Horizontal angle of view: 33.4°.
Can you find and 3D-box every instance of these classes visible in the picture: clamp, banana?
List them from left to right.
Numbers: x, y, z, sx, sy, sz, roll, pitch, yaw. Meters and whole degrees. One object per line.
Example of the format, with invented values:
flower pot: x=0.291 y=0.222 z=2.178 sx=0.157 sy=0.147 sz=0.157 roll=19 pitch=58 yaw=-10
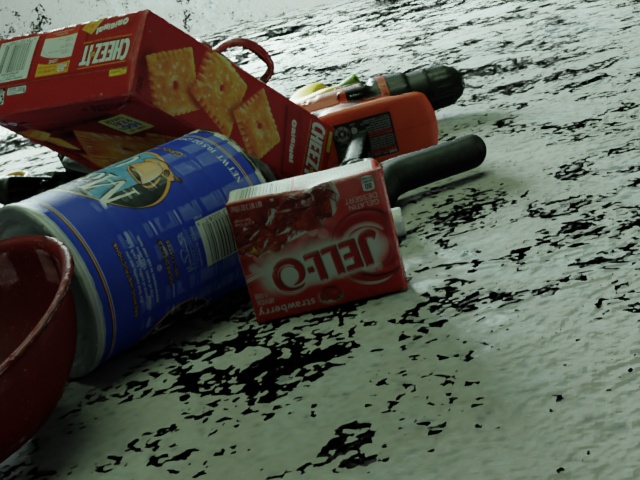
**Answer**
clamp: x=-0.247 y=-0.046 z=0.982 sx=0.164 sy=0.036 sz=0.210 roll=-1 pitch=3 yaw=-38
banana: x=-0.004 y=-0.142 z=1.125 sx=0.069 sy=0.037 sz=0.198 roll=-30 pitch=12 yaw=-6
clamp: x=0.027 y=-0.043 z=0.779 sx=0.171 sy=0.039 sz=0.120 roll=-27 pitch=20 yaw=-36

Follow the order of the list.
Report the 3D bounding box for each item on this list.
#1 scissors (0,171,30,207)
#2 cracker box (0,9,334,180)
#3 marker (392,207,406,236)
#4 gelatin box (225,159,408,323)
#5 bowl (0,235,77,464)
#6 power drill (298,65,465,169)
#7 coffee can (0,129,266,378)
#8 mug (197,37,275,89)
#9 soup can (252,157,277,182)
scissors: x=-0.370 y=-0.043 z=1.170 sx=0.096 sy=0.016 sz=0.202 roll=-15 pitch=16 yaw=3
cracker box: x=-0.118 y=-0.087 z=0.806 sx=0.164 sy=0.072 sz=0.213 roll=-1 pitch=-19 yaw=37
marker: x=-0.005 y=0.001 z=0.696 sx=0.121 sy=0.020 sz=0.020 roll=-13 pitch=16 yaw=6
gelatin box: x=-0.001 y=0.001 z=0.599 sx=0.089 sy=0.073 sz=0.030 roll=-12 pitch=17 yaw=5
bowl: x=-0.176 y=0.068 z=0.516 sx=0.162 sy=0.055 sz=0.162 roll=-23 pitch=29 yaw=13
power drill: x=0.053 y=-0.109 z=0.950 sx=0.184 sy=0.057 sz=0.187 roll=-18 pitch=13 yaw=1
coffee can: x=-0.108 y=0.004 z=0.626 sx=0.103 sy=0.103 sz=0.140 roll=3 pitch=23 yaw=46
mug: x=-0.092 y=-0.132 z=0.949 sx=0.117 sy=0.081 sz=0.093 roll=-41 pitch=30 yaw=26
soup can: x=-0.086 y=-0.021 z=0.756 sx=0.102 sy=0.068 sz=0.068 roll=-2 pitch=20 yaw=38
